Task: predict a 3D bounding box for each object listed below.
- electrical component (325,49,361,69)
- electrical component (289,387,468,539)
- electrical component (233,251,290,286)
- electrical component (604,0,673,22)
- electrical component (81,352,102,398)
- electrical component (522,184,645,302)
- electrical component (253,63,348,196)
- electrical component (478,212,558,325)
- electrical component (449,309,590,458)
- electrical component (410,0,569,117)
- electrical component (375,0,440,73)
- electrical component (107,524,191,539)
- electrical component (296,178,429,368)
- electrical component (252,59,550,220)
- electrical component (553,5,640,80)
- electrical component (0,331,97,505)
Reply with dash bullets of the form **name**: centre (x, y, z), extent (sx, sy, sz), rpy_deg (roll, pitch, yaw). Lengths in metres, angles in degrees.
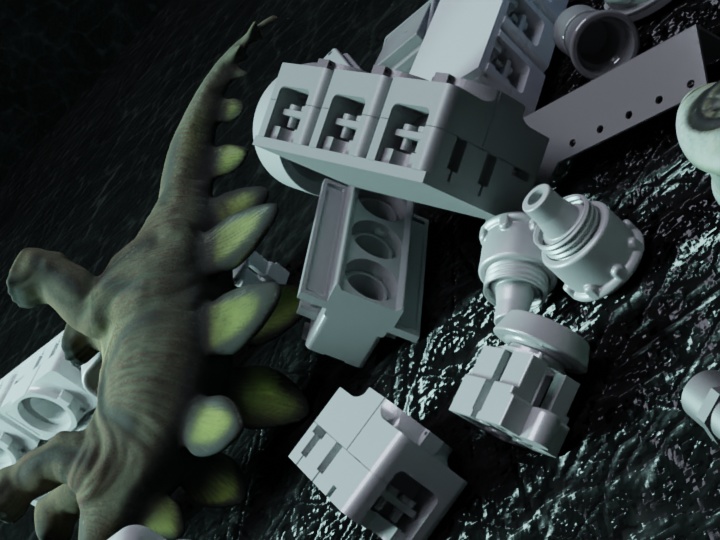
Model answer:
- **electrical component**: centre (-0.018, -0.147, 0.973), extent (0.078, 0.057, 0.113), rpy_deg (-46, 23, 10)
- **electrical component**: centre (0.010, 0.099, 0.556), extent (0.055, 0.050, 0.089), rpy_deg (-53, 23, -6)
- **electrical component**: centre (-0.094, 0.008, 0.877), extent (0.048, 0.055, 0.066), rpy_deg (-31, 29, 38)
- **electrical component**: centre (0.184, -0.205, 0.700), extent (0.080, 0.051, 0.080), rpy_deg (-40, 25, 23)
- **electrical component**: centre (-0.171, 0.084, 0.851), extent (0.053, 0.095, 0.059), rpy_deg (-49, 23, 3)
- **electrical component**: centre (0.108, -0.018, 0.539), extent (0.048, 0.062, 0.048), rpy_deg (-40, 25, 23)
- **electrical component**: centre (-0.027, -0.111, 0.877), extent (0.108, 0.108, 0.060), rpy_deg (-51, 29, -1)
- **electrical component**: centre (0.085, 0.003, 0.576), extent (0.048, 0.048, 0.062), rpy_deg (-26, 40, 44)
- **electrical component**: centre (0.079, 0.052, 0.510), extent (0.066, 0.048, 0.055), rpy_deg (5, 66, 63)
- **electrical component**: centre (0.092, -0.154, 0.777), extent (0.089, 0.062, 0.150), rpy_deg (-25, 33, 45)
- **electrical component**: centre (0.053, -0.177, 0.884), extent (0.062, 0.061, 0.096), rpy_deg (-34, 27, 33)
- **electrical component**: centre (-0.106, 0.184, 0.580), extent (0.059, 0.095, 0.053), rpy_deg (-38, 26, 26)
- **electrical component**: centre (0.000, 0.000, 0.705), extent (0.121, 0.079, 0.063), rpy_deg (-81, 16, -51)
- **electrical component**: centre (0.023, -0.079, 0.629), extent (0.150, 0.089, 0.061), rpy_deg (18, 89, 47)
- **electrical component**: centre (0.149, -0.150, 0.695), extent (0.044, 0.044, 0.065), rpy_deg (-45, 19, 12)
- **electrical component**: centre (-0.265, 0.135, 0.933), extent (0.186, 0.105, 0.060), rpy_deg (-33, 29, 35)
